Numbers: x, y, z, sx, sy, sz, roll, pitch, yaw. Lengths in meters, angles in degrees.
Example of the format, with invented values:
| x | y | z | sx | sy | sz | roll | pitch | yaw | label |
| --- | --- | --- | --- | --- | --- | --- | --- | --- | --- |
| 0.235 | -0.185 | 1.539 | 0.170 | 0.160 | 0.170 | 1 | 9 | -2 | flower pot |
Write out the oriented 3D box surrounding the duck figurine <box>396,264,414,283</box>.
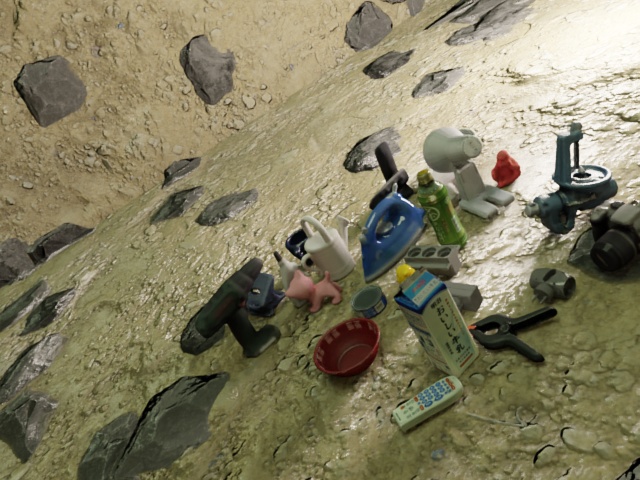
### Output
| x | y | z | sx | sy | sz | roll | pitch | yaw | label |
| --- | --- | --- | --- | --- | --- | --- | --- | --- | --- |
| 0.209 | 0.098 | 1.329 | 0.077 | 0.086 | 0.104 | -31 | 29 | 0 | duck figurine |

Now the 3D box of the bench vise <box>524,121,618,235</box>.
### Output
| x | y | z | sx | sy | sz | roll | pitch | yaw | label |
| --- | --- | --- | --- | --- | --- | --- | --- | --- | --- |
| 0.537 | -0.130 | 1.234 | 0.208 | 0.220 | 0.121 | -41 | 30 | -17 | bench vise |

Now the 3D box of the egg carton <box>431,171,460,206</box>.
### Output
| x | y | z | sx | sy | sz | roll | pitch | yaw | label |
| --- | --- | --- | --- | --- | --- | --- | --- | --- | --- |
| 0.350 | -0.151 | 1.601 | 0.107 | 0.069 | 0.150 | -39 | 29 | -13 | egg carton |

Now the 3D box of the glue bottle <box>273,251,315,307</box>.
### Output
| x | y | z | sx | sy | sz | roll | pitch | yaw | label |
| --- | --- | --- | --- | --- | --- | --- | --- | --- | --- |
| -0.075 | 0.095 | 1.512 | 0.078 | 0.173 | 0.037 | -38 | 30 | -12 | glue bottle |

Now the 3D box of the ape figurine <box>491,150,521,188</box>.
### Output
| x | y | z | sx | sy | sz | roll | pitch | yaw | label |
| --- | --- | --- | --- | --- | --- | --- | --- | --- | --- |
| 0.490 | -0.196 | 1.515 | 0.077 | 0.092 | 0.076 | 2 | 43 | 45 | ape figurine |

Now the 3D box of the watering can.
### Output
| x | y | z | sx | sy | sz | roll | pitch | yaw | label |
| --- | --- | --- | --- | --- | --- | --- | --- | --- | --- |
| 0.013 | 0.005 | 1.547 | 0.100 | 0.194 | 0.173 | -5 | 38 | 39 | watering can |

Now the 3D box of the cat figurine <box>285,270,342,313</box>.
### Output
| x | y | z | sx | sy | sz | roll | pitch | yaw | label |
| --- | --- | --- | --- | --- | --- | --- | --- | --- | --- |
| -0.021 | 0.123 | 1.475 | 0.127 | 0.118 | 0.067 | -25 | 29 | 11 | cat figurine |

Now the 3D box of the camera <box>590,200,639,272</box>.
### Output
| x | y | z | sx | sy | sz | roll | pitch | yaw | label |
| --- | --- | --- | --- | --- | --- | --- | --- | --- | --- |
| 0.585 | -0.013 | 1.128 | 0.137 | 0.101 | 0.142 | -38 | 29 | -12 | camera |

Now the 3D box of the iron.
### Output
| x | y | z | sx | sy | sz | roll | pitch | yaw | label |
| --- | --- | --- | --- | --- | --- | --- | --- | --- | --- |
| 0.166 | -0.024 | 1.503 | 0.118 | 0.142 | 0.259 | 4 | 44 | 47 | iron |

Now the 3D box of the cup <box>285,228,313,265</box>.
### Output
| x | y | z | sx | sy | sz | roll | pitch | yaw | label |
| --- | --- | --- | --- | --- | --- | --- | --- | --- | --- |
| -0.043 | 0.034 | 1.659 | 0.091 | 0.095 | 0.117 | -21 | 30 | 18 | cup |

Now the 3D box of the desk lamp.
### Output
| x | y | z | sx | sy | sz | roll | pitch | yaw | label |
| --- | --- | --- | --- | --- | --- | --- | --- | --- | --- |
| 0.378 | -0.187 | 1.480 | 0.118 | 0.214 | 0.202 | -37 | 29 | -9 | desk lamp |

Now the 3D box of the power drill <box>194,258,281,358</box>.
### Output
| x | y | z | sx | sy | sz | roll | pitch | yaw | label |
| --- | --- | --- | --- | --- | --- | --- | --- | --- | --- |
| -0.192 | 0.185 | 1.444 | 0.230 | 0.209 | 0.075 | -41 | 30 | -17 | power drill |

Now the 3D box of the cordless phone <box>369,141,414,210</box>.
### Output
| x | y | z | sx | sy | sz | roll | pitch | yaw | label |
| --- | --- | --- | --- | --- | --- | --- | --- | --- | --- |
| 0.184 | -0.186 | 1.693 | 0.093 | 0.185 | 0.148 | 9 | 48 | 50 | cordless phone |

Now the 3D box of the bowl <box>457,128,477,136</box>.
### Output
| x | y | z | sx | sy | sz | roll | pitch | yaw | label |
| --- | --- | --- | --- | --- | --- | --- | --- | --- | --- |
| 0.399 | -0.260 | 1.719 | 0.167 | 0.075 | 0.167 | -23 | 30 | 14 | bowl |

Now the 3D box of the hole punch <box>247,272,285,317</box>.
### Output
| x | y | z | sx | sy | sz | roll | pitch | yaw | label |
| --- | --- | --- | --- | --- | --- | --- | --- | --- | --- |
| -0.165 | 0.152 | 1.594 | 0.108 | 0.091 | 0.101 | 0 | 42 | 44 | hole punch |
